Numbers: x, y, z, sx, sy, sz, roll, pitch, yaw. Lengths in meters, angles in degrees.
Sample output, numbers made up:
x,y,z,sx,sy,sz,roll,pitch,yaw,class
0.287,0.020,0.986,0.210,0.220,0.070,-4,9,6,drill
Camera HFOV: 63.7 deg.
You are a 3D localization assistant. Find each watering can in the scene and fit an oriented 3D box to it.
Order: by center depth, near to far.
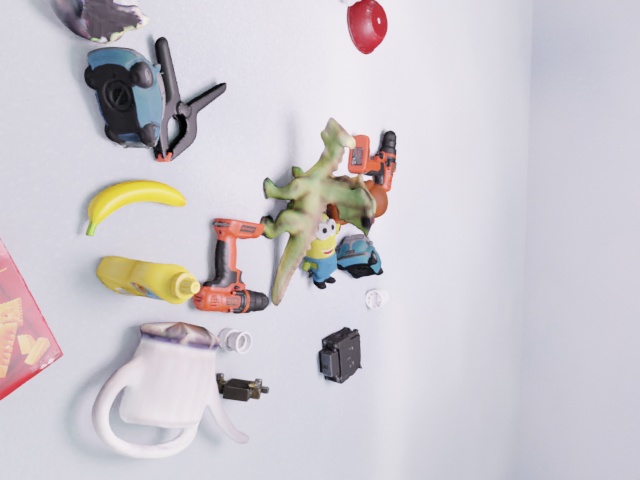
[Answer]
x,y,z,sx,sy,sz,roll,pitch,yaw,class
-0.233,0.266,0.914,0.344,0.104,0.227,27,70,-50,watering can

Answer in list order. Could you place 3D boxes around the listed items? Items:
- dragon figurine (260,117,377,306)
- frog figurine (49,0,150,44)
x,y,z,sx,sy,sz,roll,pitch,yaw,class
0.003,-0.056,1.110,0.122,0.242,0.411,6,85,-58,dragon figurine
-0.342,-0.382,0.775,0.138,0.120,0.162,-5,60,-44,frog figurine
